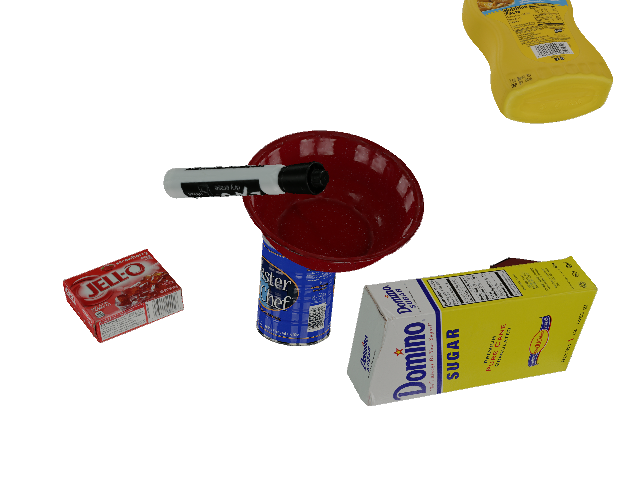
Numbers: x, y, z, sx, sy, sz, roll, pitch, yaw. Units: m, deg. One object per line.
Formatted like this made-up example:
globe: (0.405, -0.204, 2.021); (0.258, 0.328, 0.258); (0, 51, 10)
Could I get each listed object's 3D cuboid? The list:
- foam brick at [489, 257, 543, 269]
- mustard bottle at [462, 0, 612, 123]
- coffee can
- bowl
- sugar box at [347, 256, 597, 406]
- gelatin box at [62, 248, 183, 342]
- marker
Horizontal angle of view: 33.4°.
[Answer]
foam brick: (0.187, 0.060, 0.990); (0.053, 0.078, 0.051); (8, 14, 29)
mustard bottle: (0.177, -0.189, 0.936); (0.096, 0.191, 0.058); (-9, -36, -9)
coffee can: (-0.031, 0.055, 1.424); (0.103, 0.140, 0.103); (4, 24, -2)
bowl: (0.008, -0.024, 0.950); (0.162, 0.162, 0.055); (0, -42, -10)
sugar box: (0.113, 0.068, 0.804); (0.176, 0.093, 0.048); (-9, 42, -21)
gelatin box: (-0.182, 0.050, 0.986); (0.089, 0.030, 0.073); (-21, 41, -26)
marker: (-0.045, -0.035, 0.629); (0.121, 0.020, 0.020); (1, 1, 39)
